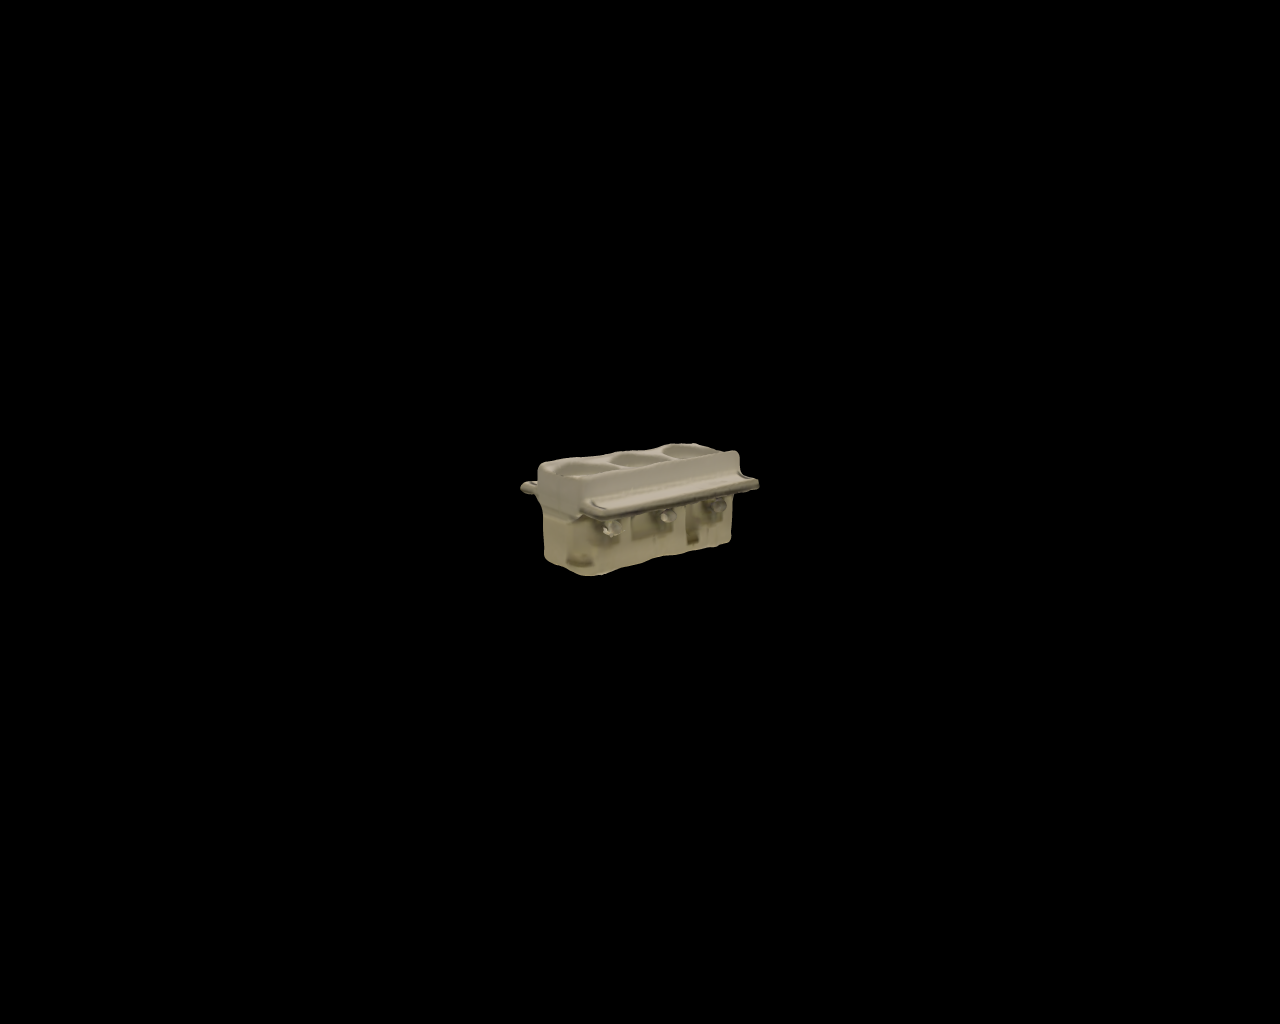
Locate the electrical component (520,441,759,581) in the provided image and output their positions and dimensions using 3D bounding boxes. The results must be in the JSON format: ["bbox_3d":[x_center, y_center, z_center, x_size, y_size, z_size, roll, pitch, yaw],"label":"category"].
[{"bbox_3d":[0.001,-0.003,0.650,0.121,0.063,0.079,-11,18,-37],"label":"electrical component"}]
